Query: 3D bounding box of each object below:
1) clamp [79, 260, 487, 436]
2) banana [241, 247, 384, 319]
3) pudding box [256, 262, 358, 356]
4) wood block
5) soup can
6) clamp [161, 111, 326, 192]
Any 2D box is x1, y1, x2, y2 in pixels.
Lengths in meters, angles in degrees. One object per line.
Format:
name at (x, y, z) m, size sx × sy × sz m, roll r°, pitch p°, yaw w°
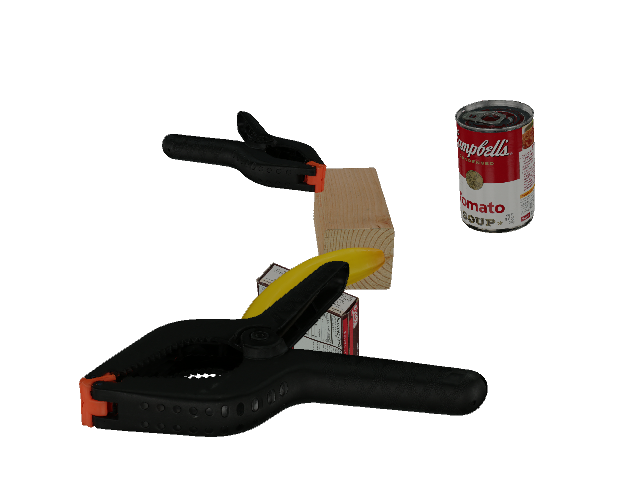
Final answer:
clamp at (-0.034, 0.064, 0.605) m, size 0.209 × 0.036 × 0.165 m, roll -7°, pitch 26°, yaw -20°
banana at (-0.019, 0.059, 0.919) m, size 0.070 × 0.037 × 0.197 m, roll 33°, pitch 51°, yaw 10°
pudding box at (-0.013, 0.084, 1.150) m, size 0.114 × 0.090 × 0.039 m, roll 20°, pitch 44°, yaw 24°
wood block at (0.042, -0.020, 1.456) m, size 0.090 × 0.090 × 0.206 m, roll -1°, pitch 26°, yaw -4°
soup can at (0.156, -0.066, 0.954) m, size 0.068 × 0.102 × 0.068 m, roll -5°, pitch 28°, yaw 3°
clamp at (-0.071, -0.084, 1.055) m, size 0.120 × 0.039 × 0.172 m, roll -25°, pitch 36°, yaw -34°
